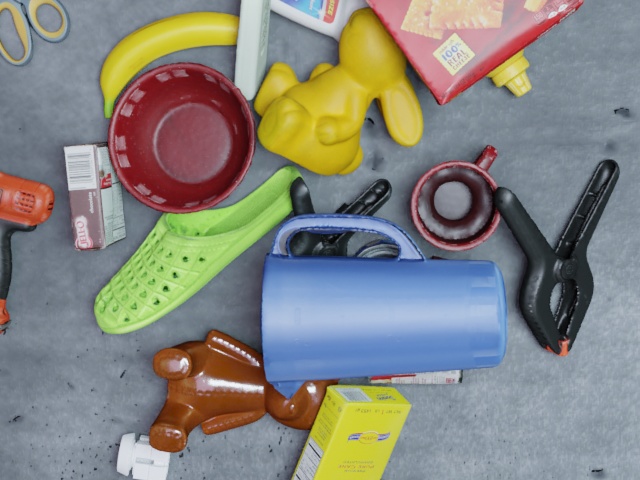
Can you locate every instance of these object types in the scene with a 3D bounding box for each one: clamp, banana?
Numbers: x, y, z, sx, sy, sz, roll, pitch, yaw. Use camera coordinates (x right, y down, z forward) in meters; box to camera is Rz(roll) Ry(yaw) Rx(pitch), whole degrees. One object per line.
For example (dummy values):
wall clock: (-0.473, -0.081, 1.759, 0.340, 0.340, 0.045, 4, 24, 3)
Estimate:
clamp: (0.241, 0.023, 1.117, 0.164, 0.036, 0.210, -6, 108, -31)
clamp: (0.010, -0.001, 1.143, 0.120, 0.039, 0.172, -4, 133, -22)
banana: (-0.164, -0.207, 1.158, 0.198, 0.037, 0.069, -26, 117, 10)

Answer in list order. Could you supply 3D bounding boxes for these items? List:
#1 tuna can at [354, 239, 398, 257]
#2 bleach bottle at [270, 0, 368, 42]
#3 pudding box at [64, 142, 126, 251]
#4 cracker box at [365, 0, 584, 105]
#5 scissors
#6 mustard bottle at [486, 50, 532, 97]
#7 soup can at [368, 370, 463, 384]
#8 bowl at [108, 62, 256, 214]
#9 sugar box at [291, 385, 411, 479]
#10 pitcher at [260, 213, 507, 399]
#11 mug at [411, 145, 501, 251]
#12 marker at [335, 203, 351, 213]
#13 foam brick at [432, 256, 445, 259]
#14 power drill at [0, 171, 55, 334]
tuna can: (0.072, 0.043, 1.167, 0.086, 0.033, 0.086, 1, 97, 5)
bleach bottle: (-0.016, -0.282, 1.119, 0.251, 0.068, 0.103, 26, 105, -1)
pudding box: (-0.242, -0.049, 1.156, 0.039, 0.090, 0.113, -2, 97, 4)
cracker box: (0.119, -0.259, 1.002, 0.164, 0.072, 0.213, -35, 95, 7)
scissors: (-0.331, -0.294, 1.170, 0.096, 0.016, 0.202, -7, 97, 5)
mustard bottle: (0.159, -0.232, 1.111, 0.096, 0.058, 0.191, -35, 93, 6)
soup can: (0.103, 0.122, 1.157, 0.102, 0.068, 0.068, 0, 97, 5)
bowl: (-0.143, -0.107, 1.150, 0.162, 0.055, 0.162, 0, 89, 8)
sugar box: (0.025, 0.243, 1.158, 0.093, 0.048, 0.176, 7, 109, -34)
pitcher: (0.061, 0.066, 1.074, 0.243, 0.145, 0.149, -2, 141, 2)
mug: (0.149, -0.050, 1.123, 0.093, 0.081, 0.117, 31, 99, 1)
marker: (-0.008, 0.001, 1.176, 0.121, 0.020, 0.020, -40, 92, 9)
foam brick: (0.153, 0.053, 1.152, 0.078, 0.051, 0.053, 12, 98, 3)
power drill: (-0.402, 0.006, 1.194, 0.184, 0.057, 0.188, 14, 98, 3)
